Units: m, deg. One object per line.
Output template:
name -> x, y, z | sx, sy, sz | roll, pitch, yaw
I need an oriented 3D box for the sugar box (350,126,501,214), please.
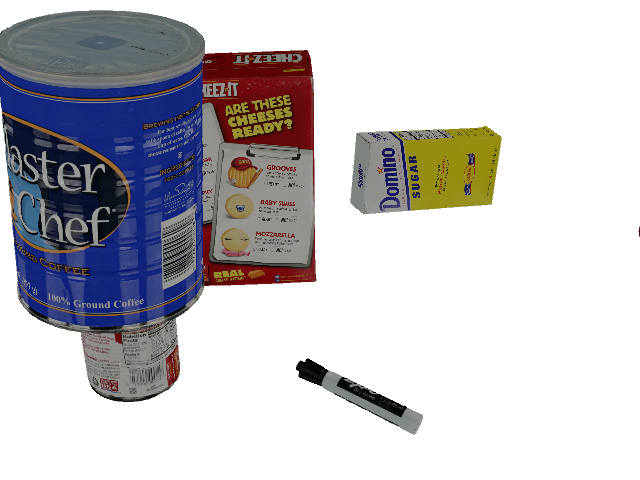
sugar box -> 0.127, -0.085, 1.286 | 0.176, 0.093, 0.048 | -7, 26, -22

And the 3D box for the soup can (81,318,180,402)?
soup can -> -0.134, 0.053, 0.747 | 0.068, 0.102, 0.068 | -1, 29, 0

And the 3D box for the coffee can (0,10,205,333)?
coffee can -> -0.111, -0.038, 0.557 | 0.103, 0.140, 0.103 | 2, 28, -1

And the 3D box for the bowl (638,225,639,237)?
bowl -> 0.423, 0.019, 1.146 | 0.162, 0.055, 0.162 | -1, 25, 0

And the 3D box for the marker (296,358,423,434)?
marker -> 0.033, 0.136, 0.941 | 0.121, 0.020, 0.020 | 25, 7, 16

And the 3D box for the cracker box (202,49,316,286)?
cracker box -> -0.087, -0.062, 0.975 | 0.164, 0.214, 0.072 | -2, 32, -2
